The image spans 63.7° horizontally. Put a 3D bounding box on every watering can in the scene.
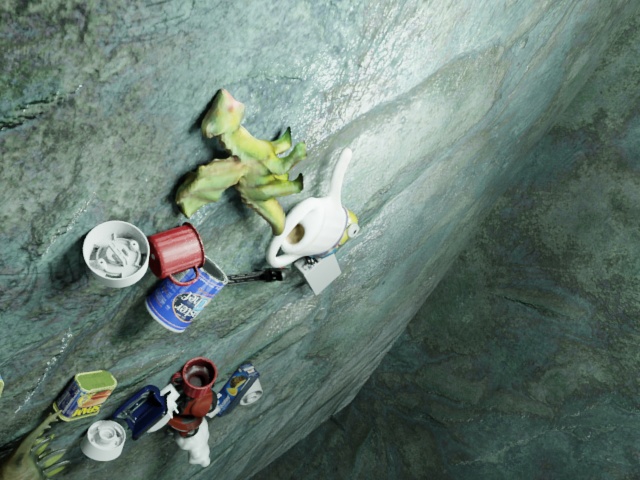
[{"bbox_3d":[0.004,-0.063,1.252,0.344,0.105,0.224,-51,157,14],"label":"watering can"}]

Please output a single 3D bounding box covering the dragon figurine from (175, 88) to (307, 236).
[{"bbox_3d":[-0.154,-0.106,0.972,0.244,0.124,0.400,-14,143,-22],"label":"dragon figurine"}]

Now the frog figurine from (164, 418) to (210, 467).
[{"bbox_3d":[-0.400,0.646,1.657,0.123,0.161,0.135,-45,156,-4],"label":"frog figurine"}]
